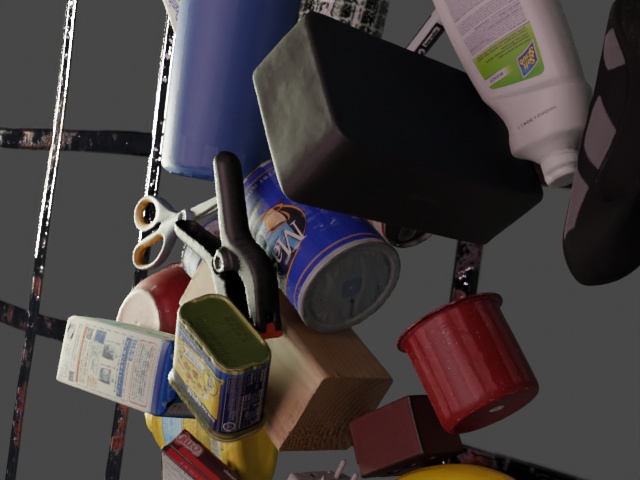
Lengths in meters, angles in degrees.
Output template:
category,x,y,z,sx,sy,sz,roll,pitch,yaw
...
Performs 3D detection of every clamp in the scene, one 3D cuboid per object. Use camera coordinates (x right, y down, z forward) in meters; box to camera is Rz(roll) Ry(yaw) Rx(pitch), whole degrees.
category,x,y,z,sx,sy,sz,roll,pitch,yaw
clamp,-0.083,0.019,0.967,0.120,0.039,0.171,-46,57,54

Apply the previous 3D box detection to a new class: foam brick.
category,x,y,z,sx,sy,sz,roll,pitch,yaw
foam brick,0.071,0.167,0.903,0.078,0.052,0.051,-32,62,41

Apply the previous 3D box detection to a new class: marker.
category,x,y,z,sx,sy,sz,roll,pitch,yaw
marker,0.081,-0.164,0.963,0.121,0.020,0.020,-50,51,31

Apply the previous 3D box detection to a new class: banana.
category,x,y,z,sx,sy,sz,roll,pitch,yaw
banana,0.096,0.221,0.884,0.198,0.037,0.069,-37,75,40

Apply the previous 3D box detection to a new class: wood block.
category,x,y,z,sx,sy,sz,roll,pitch,yaw
wood block,-0.036,0.094,1.003,0.206,0.090,0.090,50,119,40

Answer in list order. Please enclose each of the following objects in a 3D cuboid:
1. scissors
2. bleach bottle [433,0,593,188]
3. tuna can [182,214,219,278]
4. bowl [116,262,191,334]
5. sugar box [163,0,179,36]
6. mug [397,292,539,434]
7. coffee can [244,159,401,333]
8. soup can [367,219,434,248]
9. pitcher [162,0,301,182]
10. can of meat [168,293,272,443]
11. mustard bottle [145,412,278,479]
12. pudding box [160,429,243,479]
category,x,y,z,sx,sy,sz,roll,pitch,yaw
scissors,-0.159,-0.038,1.212,0.202,0.016,0.096,-41,57,36
bleach bottle,0.151,-0.156,0.855,0.103,0.067,0.251,-33,63,41
tuna can,-0.095,0.016,1.082,0.034,0.085,0.086,47,118,38
bowl,-0.181,0.103,1.188,0.162,0.055,0.162,-10,77,46
sugar box,-0.107,-0.303,1.171,0.176,0.048,0.093,-45,54,39
mug,0.117,0.105,0.846,0.117,0.093,0.081,107,143,-59
coffee can,-0.006,0.001,0.975,0.140,0.102,0.103,50,121,39
soup can,0.058,-0.049,0.936,0.102,0.068,0.069,50,120,40
pitcher,-0.086,-0.177,1.046,0.145,0.149,0.243,11,91,17
can of meat,-0.086,0.108,0.921,0.102,0.057,0.084,45,139,38
mustard bottle,-0.123,0.195,1.108,0.192,0.058,0.096,3,100,48
pudding box,-0.115,0.251,1.053,0.090,0.039,0.113,37,142,24
